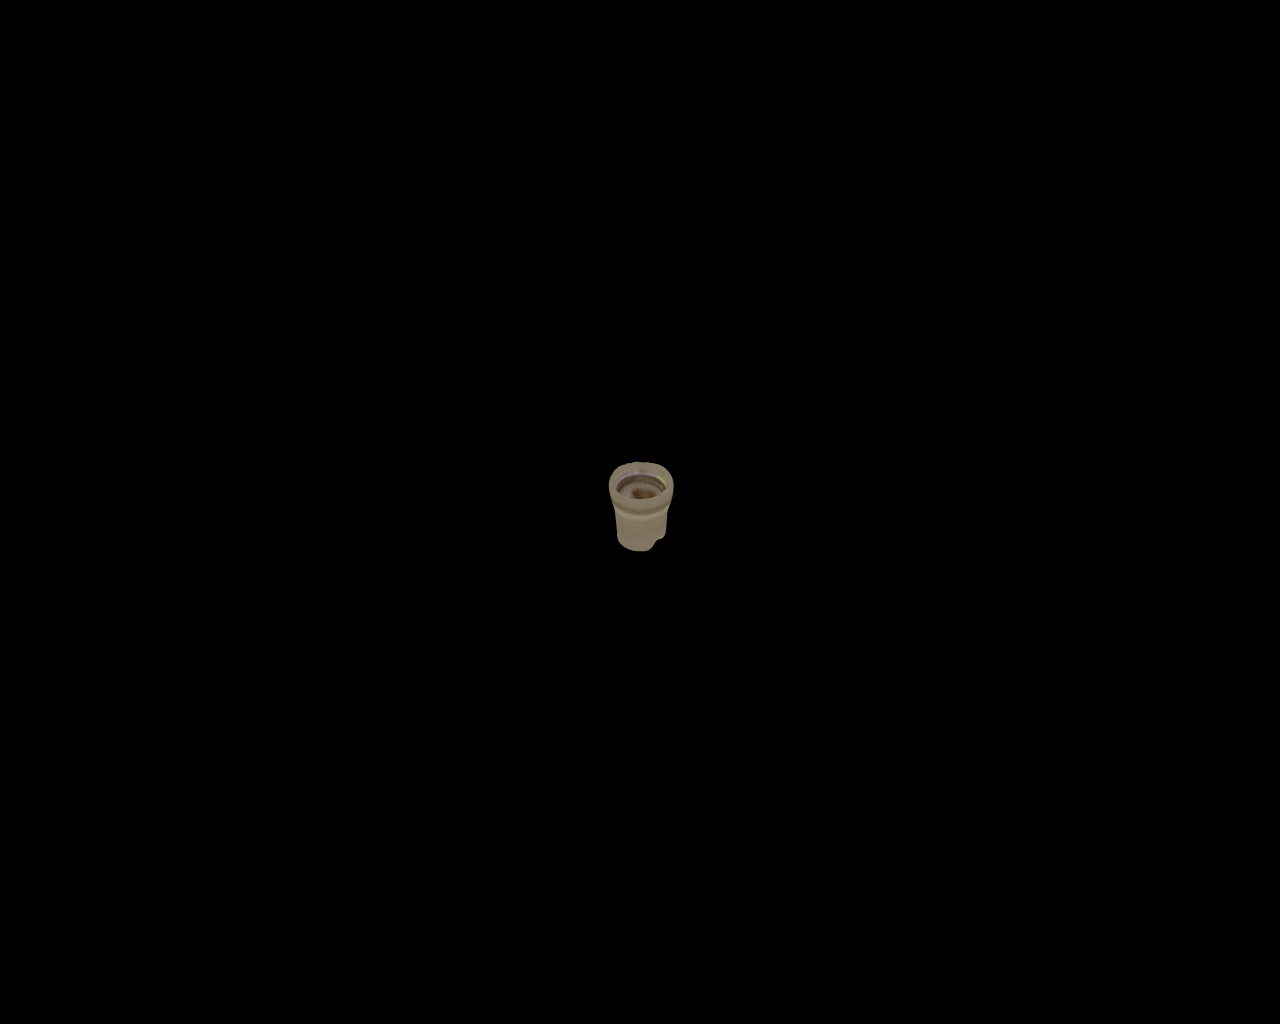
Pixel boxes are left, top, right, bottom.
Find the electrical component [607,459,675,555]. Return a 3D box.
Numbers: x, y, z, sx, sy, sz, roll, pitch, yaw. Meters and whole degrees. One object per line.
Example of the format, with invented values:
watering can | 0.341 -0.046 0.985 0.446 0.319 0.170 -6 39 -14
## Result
electrical component | 0.001 -0.003 0.650 0.040 0.046 0.040 0 40 0
